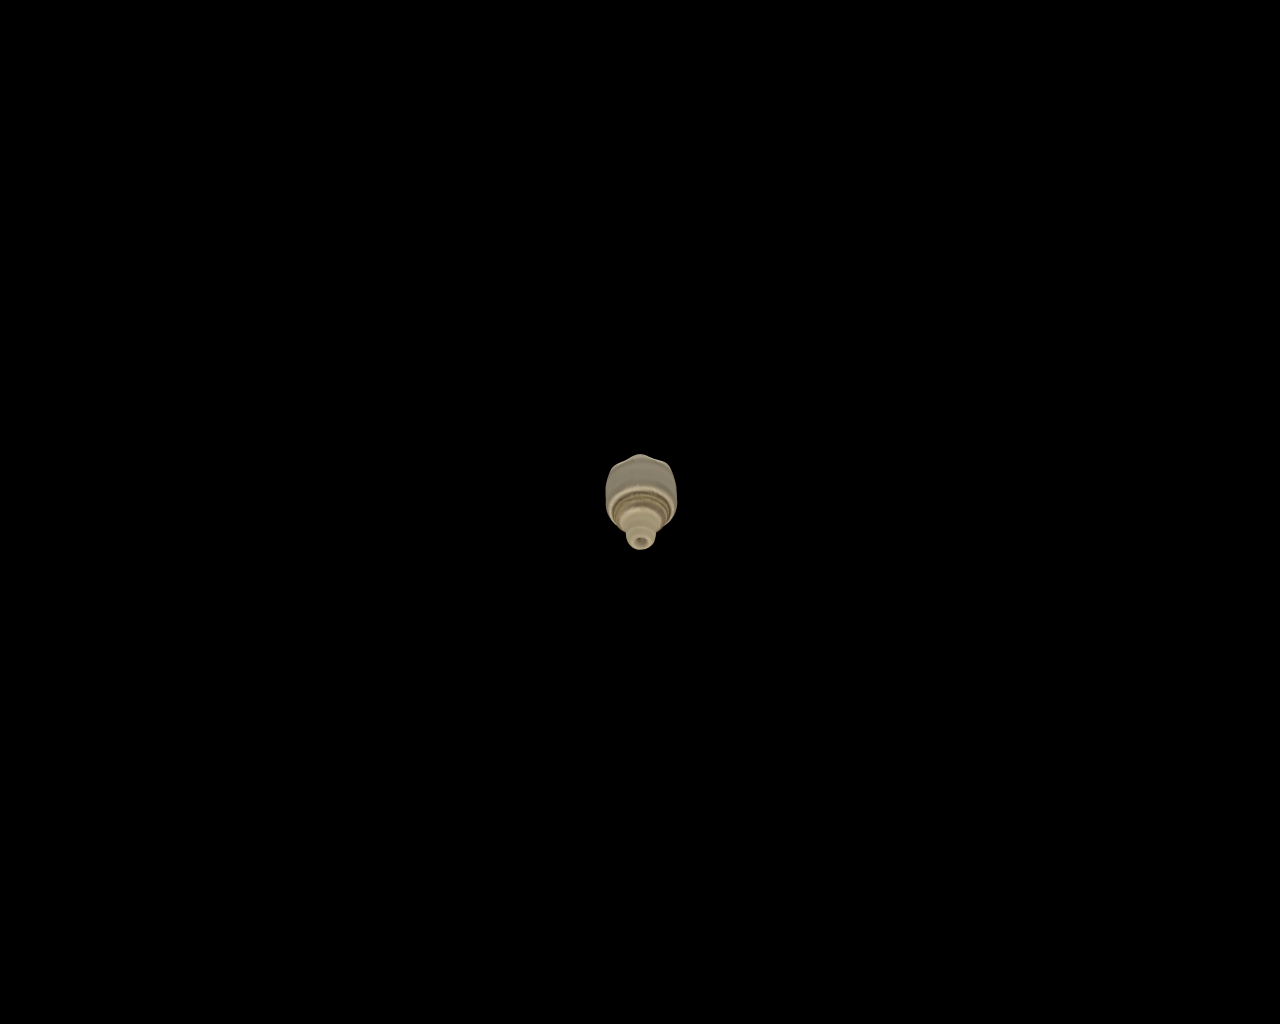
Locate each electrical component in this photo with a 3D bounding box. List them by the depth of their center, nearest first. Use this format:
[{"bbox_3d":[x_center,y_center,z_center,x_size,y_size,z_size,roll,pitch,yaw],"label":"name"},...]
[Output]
[{"bbox_3d":[0.001,-0.003,0.650,0.043,0.043,0.062,0,44,0],"label":"electrical component"}]
